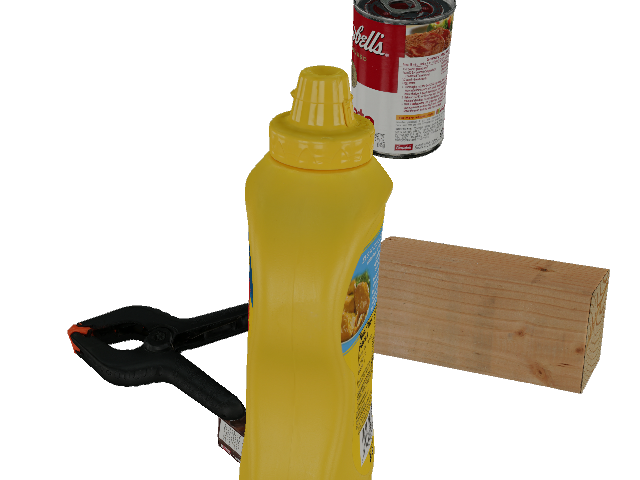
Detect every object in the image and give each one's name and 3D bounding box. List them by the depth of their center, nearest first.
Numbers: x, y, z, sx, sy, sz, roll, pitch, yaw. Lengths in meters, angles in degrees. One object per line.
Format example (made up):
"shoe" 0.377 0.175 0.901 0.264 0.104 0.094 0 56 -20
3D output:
"mustard bottle" -0.002 0.023 0.441 0.058 0.192 0.096 8 25 10
"soup can" 0.055 -0.116 0.730 0.068 0.102 0.068 0 34 0
"clamp" -0.124 0.085 0.901 0.171 0.039 0.120 14 40 14
"wood block" 0.143 0.061 0.956 0.206 0.090 0.090 9 17 23
"pudding box" -0.033 0.197 1.069 0.113 0.039 0.090 -12 26 -36
